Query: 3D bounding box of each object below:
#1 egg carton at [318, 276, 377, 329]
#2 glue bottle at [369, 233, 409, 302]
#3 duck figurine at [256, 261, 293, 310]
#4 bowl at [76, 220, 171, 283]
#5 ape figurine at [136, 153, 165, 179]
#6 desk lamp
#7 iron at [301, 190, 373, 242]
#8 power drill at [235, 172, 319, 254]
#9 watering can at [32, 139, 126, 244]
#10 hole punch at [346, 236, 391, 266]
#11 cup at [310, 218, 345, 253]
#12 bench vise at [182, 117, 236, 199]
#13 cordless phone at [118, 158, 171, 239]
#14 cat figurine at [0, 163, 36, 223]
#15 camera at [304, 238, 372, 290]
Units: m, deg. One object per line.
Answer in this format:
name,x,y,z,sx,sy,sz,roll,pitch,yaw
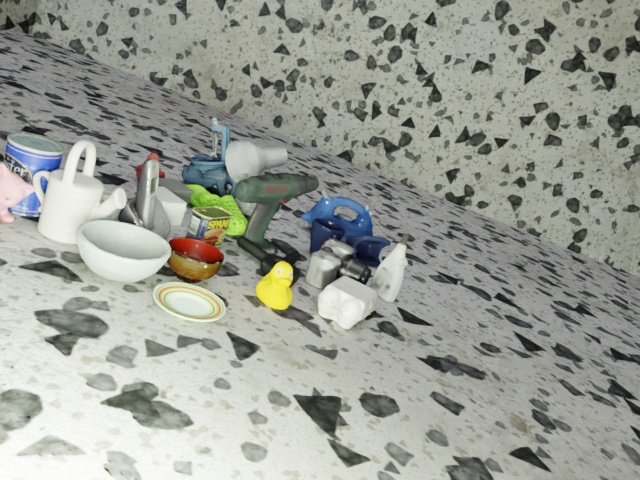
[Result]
egg carton,0.061,0.134,1.234,0.107,0.069,0.151,26,17,15
glue bottle,0.184,0.063,1.421,0.037,0.173,0.077,4,24,-45
duck figurine,-0.085,0.083,1.184,0.078,0.086,0.104,15,18,-19
bowl,-0.360,0.030,1.036,0.167,0.075,0.167,20,17,-6
ape figurine,-0.465,-0.196,1.579,0.078,0.092,0.076,21,17,-2
desk lamp,-0.185,-0.180,1.656,0.204,0.213,0.117,2,25,-48
iron,0.081,-0.065,1.749,0.259,0.141,0.118,11,20,-31
power drill,-0.119,-0.073,1.413,0.230,0.208,0.075,4,24,-45
watering can,-0.461,-0.097,1.100,0.173,0.194,0.100,15,18,-21
hole punch,0.132,0.015,1.650,0.109,0.091,0.100,10,20,-33
cup,0.014,0.005,1.530,0.092,0.095,0.117,14,18,-22
bench vise,-0.290,-0.245,1.721,0.208,0.220,0.121,15,18,-21
cordless phone,-0.355,-0.087,1.212,0.094,0.185,0.147,20,17,-4
cat figurine,-0.596,-0.092,1.054,0.127,0.118,0.067,24,17,9
camera,0.052,0.066,1.380,0.136,0.101,0.143,25,17,12
